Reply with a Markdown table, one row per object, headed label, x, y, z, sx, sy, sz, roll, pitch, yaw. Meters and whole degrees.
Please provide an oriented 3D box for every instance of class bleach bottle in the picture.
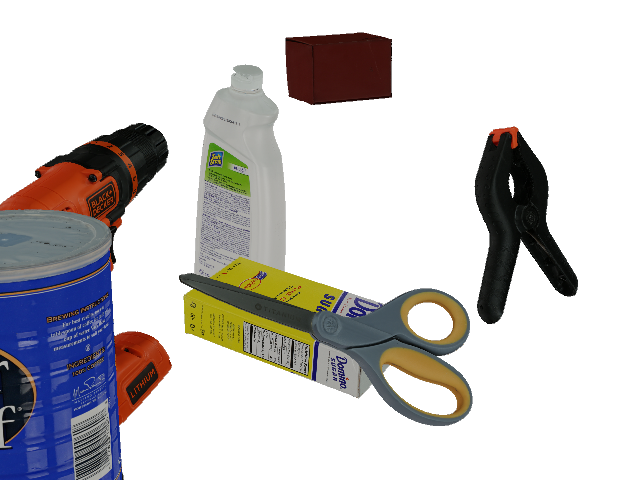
| label | x | y | z | sx | sy | sz | roll | pitch | yaw |
| --- | --- | --- | --- | --- | --- | --- | --- | --- | --- |
| bleach bottle | -0.075 | -0.053 | 1.089 | 0.103 | 0.251 | 0.068 | 19 | 30 | 22 |

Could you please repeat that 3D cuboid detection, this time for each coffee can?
| label | x | y | z | sx | sy | sz | roll | pitch | yaw |
| --- | --- | --- | --- | --- | --- | --- | --- | --- | --- |
| coffee can | -0.154 | 0.064 | 0.541 | 0.103 | 0.140 | 0.103 | 0 | 17 | 0 |

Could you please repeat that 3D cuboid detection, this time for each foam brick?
| label | x | y | z | sx | sy | sz | roll | pitch | yaw |
| --- | --- | --- | --- | --- | --- | --- | --- | --- | --- |
| foam brick | 0.016 | -0.147 | 0.908 | 0.078 | 0.051 | 0.053 | -9 | 20 | -25 |

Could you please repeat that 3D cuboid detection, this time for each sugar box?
| label | x | y | z | sx | sy | sz | roll | pitch | yaw |
| --- | --- | --- | --- | --- | --- | --- | --- | --- | --- |
| sugar box | -0.022 | 0.071 | 0.924 | 0.176 | 0.048 | 0.093 | 14 | 29 | 25 |

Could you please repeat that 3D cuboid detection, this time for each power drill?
| label | x | y | z | sx | sy | sz | roll | pitch | yaw |
| --- | --- | --- | --- | --- | --- | --- | --- | --- | --- |
| power drill | -0.153 | 0.023 | 0.758 | 0.057 | 0.188 | 0.184 | 4 | 25 | 22 |

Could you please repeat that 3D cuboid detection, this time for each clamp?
| label | x | y | z | sx | sy | sz | roll | pitch | yaw |
| --- | --- | --- | --- | --- | --- | --- | --- | --- | --- |
| clamp | 0.169 | -0.011 | 0.947 | 0.120 | 0.171 | 0.039 | -26 | 11 | -40 |

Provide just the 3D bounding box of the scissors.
| label | x | y | z | sx | sy | sz | roll | pitch | yaw |
| --- | --- | --- | --- | --- | --- | --- | --- | --- | --- |
| scissors | 0.017 | 0.042 | 0.667 | 0.201 | 0.096 | 0.016 | 34 | -31 | -11 |
